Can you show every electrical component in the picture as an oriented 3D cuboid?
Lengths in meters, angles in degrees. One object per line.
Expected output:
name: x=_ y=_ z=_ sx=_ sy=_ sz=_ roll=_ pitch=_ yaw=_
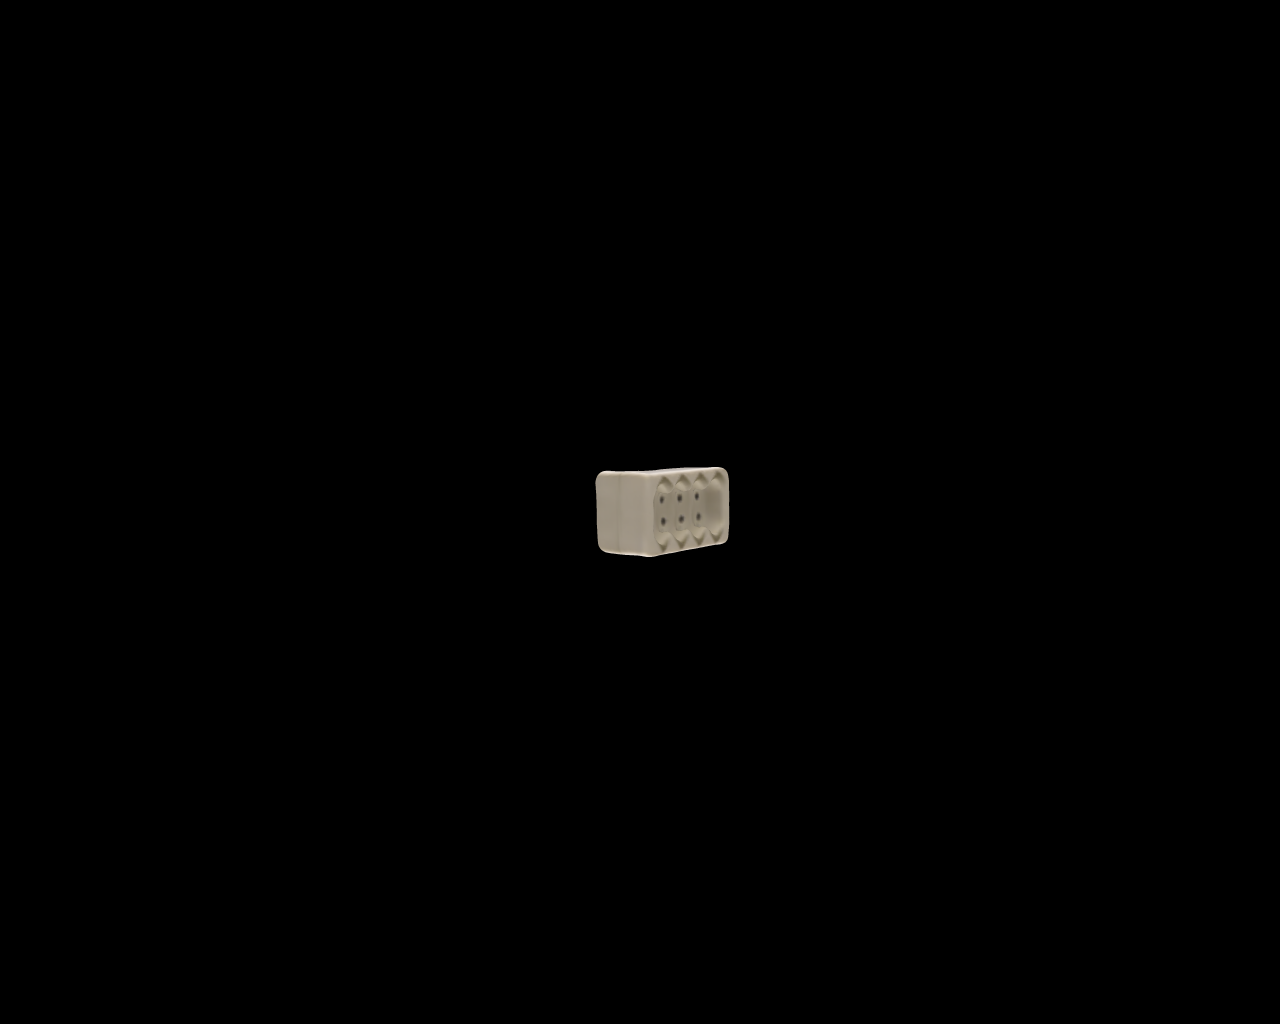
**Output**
electrical component: x=0.001 y=-0.003 z=0.650 sx=0.076 sy=0.047 sz=0.083 roll=4 pitch=6 yaw=39
